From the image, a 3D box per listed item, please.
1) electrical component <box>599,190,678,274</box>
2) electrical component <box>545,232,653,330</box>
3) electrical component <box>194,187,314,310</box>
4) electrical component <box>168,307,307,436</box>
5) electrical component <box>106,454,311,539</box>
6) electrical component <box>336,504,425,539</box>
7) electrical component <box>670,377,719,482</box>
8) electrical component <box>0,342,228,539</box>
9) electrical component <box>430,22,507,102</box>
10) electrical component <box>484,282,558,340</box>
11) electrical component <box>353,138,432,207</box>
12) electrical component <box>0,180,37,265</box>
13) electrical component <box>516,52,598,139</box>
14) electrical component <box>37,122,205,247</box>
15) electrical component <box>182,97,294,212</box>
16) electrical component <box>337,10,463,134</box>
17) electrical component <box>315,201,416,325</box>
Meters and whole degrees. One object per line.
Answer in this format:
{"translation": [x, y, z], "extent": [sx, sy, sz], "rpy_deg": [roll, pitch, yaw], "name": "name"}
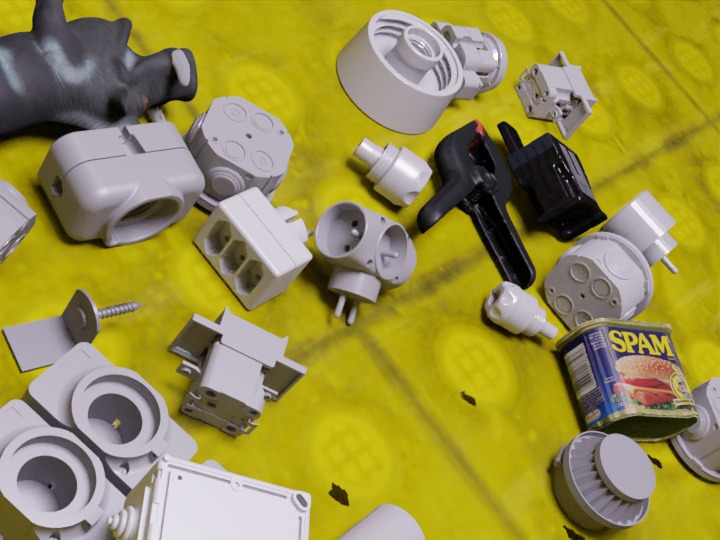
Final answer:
{"translation": [0.256, -0.025, 0.956], "extent": [0.073, 0.052, 0.138], "rpy_deg": [49, 9, 7], "name": "electrical component"}
{"translation": [0.200, 0.013, 0.902], "extent": [0.051, 0.080, 0.080], "rpy_deg": [-29, 76, -41], "name": "electrical component"}
{"translation": [-0.063, -0.022, 0.759], "extent": [0.065, 0.047, 0.077], "rpy_deg": [51, 43, 9], "name": "electrical component"}
{"translation": [-0.081, 0.067, 0.680], "extent": [0.081, 0.042, 0.063], "rpy_deg": [27, 48, -15], "name": "electrical component"}
{"translation": [-0.079, 0.136, 0.520], "extent": [0.096, 0.061, 0.061], "rpy_deg": [20, 47, -22], "name": "electrical component"}
{"translation": [-0.001, 0.179, 0.647], "extent": [0.081, 0.043, 0.043], "rpy_deg": [-28, 76, -46], "name": "electrical component"}
{"translation": [0.301, 0.132, 0.900], "extent": [0.080, 0.051, 0.080], "rpy_deg": [20, 47, -23], "name": "electrical component"}
{"translation": [-0.121, 0.139, 0.579], "extent": [0.186, 0.060, 0.105], "rpy_deg": [43, 43, 0], "name": "electrical component"}
{"translation": [0.101, -0.195, 1.011], "extent": [0.057, 0.058, 0.078], "rpy_deg": [-4, 59, -35], "name": "electrical component"}
{"translation": [0.132, 0.037, 0.865], "extent": [0.061, 0.035, 0.035], "rpy_deg": [31, 44, -16], "name": "electrical component"}
{"translation": [0.024, -0.083, 0.874], "extent": [0.062, 0.043, 0.043], "rpy_deg": [35, 43, -7], "name": "electrical component"}
{"translation": [-0.228, -0.021, 0.616], "extent": [0.051, 0.080, 0.080], "rpy_deg": [42, 42, -9], "name": "electrical component"}
{"translation": [0.194, -0.176, 1.075], "extent": [0.064, 0.042, 0.081], "rpy_deg": [3, 55, -33], "name": "electrical component"}
{"translation": [-0.155, -0.056, 0.714], "extent": [0.095, 0.053, 0.059], "rpy_deg": [-15, 67, -42], "name": "electrical component"}
{"translation": [-0.092, -0.082, 0.783], "extent": [0.080, 0.051, 0.080], "rpy_deg": [20, 47, -23], "name": "electrical component"}
{"translation": [0.041, -0.181, 0.952], "extent": [0.108, 0.060, 0.108], "rpy_deg": [20, 48, -23], "name": "electrical component"}
{"translation": [0.000, 0.000, 0.782], "extent": [0.077, 0.044, 0.079], "rpy_deg": [32, 73, -55], "name": "electrical component"}
